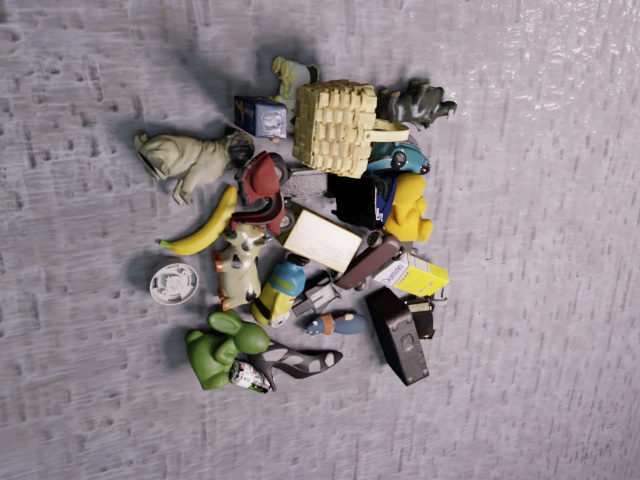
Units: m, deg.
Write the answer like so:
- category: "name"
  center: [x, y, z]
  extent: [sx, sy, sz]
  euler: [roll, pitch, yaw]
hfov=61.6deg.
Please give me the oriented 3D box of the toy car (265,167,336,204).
- category: "toy car"
  center: [-0.029, -0.125, 1.167]
  extent: [0.202, 0.056, 0.073]
  euler: [-8, 118, -18]

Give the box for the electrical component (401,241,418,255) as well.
- category: "electrical component"
  center: [0.192, 0.008, 1.313]
  extent: [0.102, 0.045, 0.078]
  euler: [12, 75, -28]

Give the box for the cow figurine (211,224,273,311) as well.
- category: "cow figurine"
  center: [-0.166, 0.046, 1.156]
  extent: [0.127, 0.086, 0.194]
  euler: [-11, 115, -19]

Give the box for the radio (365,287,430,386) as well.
- category: "radio"
  center: [0.196, 0.246, 1.347]
  extent: [0.073, 0.131, 0.229]
  euler: [-26, 116, -9]

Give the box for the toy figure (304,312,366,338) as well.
- category: "toy figure"
  center: [0.034, 0.207, 1.311]
  extent: [0.154, 0.058, 0.064]
  euler: [1, 102, -18]

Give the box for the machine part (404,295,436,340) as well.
- category: "machine part"
  center: [0.266, 0.203, 1.404]
  extent: [0.084, 0.039, 0.138]
  euler: [-15, 121, 11]

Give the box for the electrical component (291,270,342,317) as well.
- category: "electrical component"
  center: [-0.015, 0.134, 1.269]
  extent: [0.119, 0.048, 0.074]
  euler: [-34, 117, -7]

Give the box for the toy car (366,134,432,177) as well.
- category: "toy car"
  center: [0.172, -0.194, 1.200]
  extent: [0.161, 0.109, 0.103]
  euler: [2, 83, -33]

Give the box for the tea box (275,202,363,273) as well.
- category: "tea box"
  center: [-0.002, -0.004, 1.213]
  extent: [0.169, 0.068, 0.098]
  euler: [27, 97, -26]

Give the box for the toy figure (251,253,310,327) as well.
- category: "toy figure"
  center: [-0.089, 0.113, 1.211]
  extent: [0.082, 0.089, 0.180]
  euler: [12, 106, -51]

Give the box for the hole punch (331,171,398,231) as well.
- category: "hole punch"
  center: [0.099, -0.090, 1.149]
  extent: [0.092, 0.142, 0.115]
  euler: [-25, 123, -47]

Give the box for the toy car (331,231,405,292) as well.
- category: "toy car"
  center: [0.108, 0.051, 1.258]
  extent: [0.089, 0.053, 0.202]
  euler: [25, 130, -27]

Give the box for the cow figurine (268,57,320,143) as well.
- category: "cow figurine"
  center: [-0.056, -0.279, 1.096]
  extent: [0.098, 0.068, 0.167]
  euler: [1, 110, -33]

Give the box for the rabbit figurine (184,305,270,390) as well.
- category: "rabbit figurine"
  center: [-0.200, 0.224, 1.191]
  extent: [0.170, 0.121, 0.159]
  euler: [-22, 94, 3]

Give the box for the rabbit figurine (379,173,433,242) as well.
- category: "rabbit figurine"
  center: [0.182, -0.089, 1.217]
  extent: [0.162, 0.122, 0.173]
  euler: [7, 144, 1]

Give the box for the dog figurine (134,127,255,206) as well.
- category: "dog figurine"
  center: [-0.240, -0.180, 1.049]
  extent: [0.190, 0.121, 0.172]
  euler: [-46, 123, -17]

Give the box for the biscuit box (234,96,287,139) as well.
- category: "biscuit box"
  center: [-0.115, -0.233, 1.008]
  extent: [0.059, 0.203, 0.062]
  euler: [-3, 108, -19]

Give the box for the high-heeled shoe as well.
- category: "high-heeled shoe"
  center: [-0.061, 0.268, 1.306]
  extent: [0.249, 0.086, 0.145]
  euler: [-14, 78, -39]

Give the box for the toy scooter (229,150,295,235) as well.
- category: "toy scooter"
  center: [-0.126, -0.083, 1.079]
  extent: [0.135, 0.075, 0.183]
  euler: [-18, 121, -17]

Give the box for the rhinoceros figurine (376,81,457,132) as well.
- category: "rhinoceros figurine"
  center: [0.217, -0.294, 1.195]
  extent: [0.190, 0.073, 0.112]
  euler: [-11, 111, -18]
